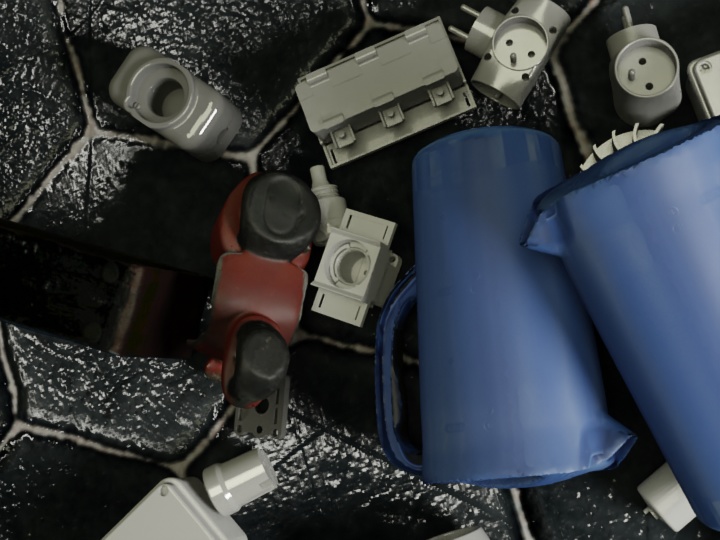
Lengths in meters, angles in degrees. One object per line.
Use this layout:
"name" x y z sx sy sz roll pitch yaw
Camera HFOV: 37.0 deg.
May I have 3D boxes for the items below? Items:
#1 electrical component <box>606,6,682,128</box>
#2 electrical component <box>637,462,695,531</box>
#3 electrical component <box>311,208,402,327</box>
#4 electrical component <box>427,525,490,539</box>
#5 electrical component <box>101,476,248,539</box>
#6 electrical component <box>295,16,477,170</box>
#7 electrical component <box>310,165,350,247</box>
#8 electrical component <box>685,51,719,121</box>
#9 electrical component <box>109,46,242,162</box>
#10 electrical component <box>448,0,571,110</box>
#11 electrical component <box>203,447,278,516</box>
"electrical component" 0.201 -0.150 0.775 0.043 0.077 0.079 -14 79 11
"electrical component" 0.230 0.147 0.749 0.078 0.040 0.040 -42 76 4
"electrical component" 0.000 0.000 0.807 0.042 0.064 0.081 19 88 22
"electrical component" 0.071 0.218 0.768 0.078 0.058 0.057 -19 82 10
"electrical component" -0.152 0.219 0.817 0.113 0.057 0.078 -44 76 4
"electrical component" 0.017 -0.138 0.822 0.121 0.063 0.078 -22 79 9
"electrical component" -0.028 -0.051 0.835 0.035 0.035 0.061 -14 78 11
"electrical component" 0.300 -0.111 0.758 0.109 0.056 0.108 -20 79 9
"electrical component" -0.149 -0.134 0.860 0.095 0.059 0.053 34 91 14
"electrical component" 0.106 -0.174 0.815 0.079 0.044 0.077 30 90 10
"electrical component" -0.091 0.160 0.820 0.046 0.040 0.040 -26 78 3
